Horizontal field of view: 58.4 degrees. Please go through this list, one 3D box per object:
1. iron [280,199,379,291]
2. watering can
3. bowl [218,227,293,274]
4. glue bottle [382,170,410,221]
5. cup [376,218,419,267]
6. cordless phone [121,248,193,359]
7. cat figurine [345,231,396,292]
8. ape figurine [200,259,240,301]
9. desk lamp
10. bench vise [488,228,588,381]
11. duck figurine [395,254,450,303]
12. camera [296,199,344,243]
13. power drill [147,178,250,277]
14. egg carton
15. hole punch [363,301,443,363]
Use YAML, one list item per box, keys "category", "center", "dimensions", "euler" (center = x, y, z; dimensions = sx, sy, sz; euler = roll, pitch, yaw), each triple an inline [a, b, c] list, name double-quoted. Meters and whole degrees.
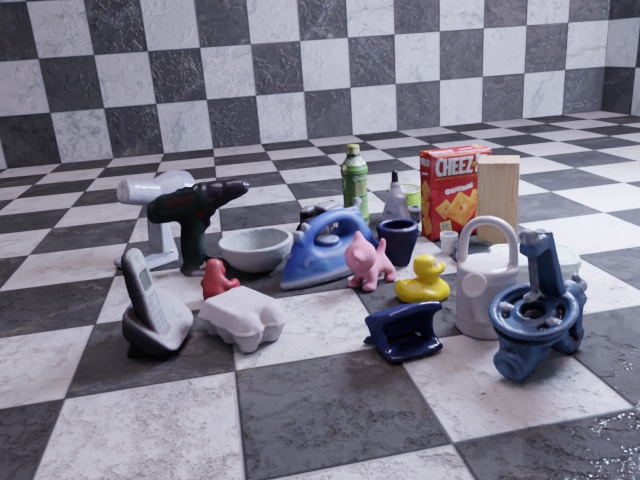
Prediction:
- category: "iron"
  center: [0.011, 0.004, 1.224]
  dimensions: [0.259, 0.141, 0.118]
  euler: [-20, 25, -40]
- category: "watering can"
  center: [0.272, 0.058, 0.929]
  dimensions: [0.101, 0.194, 0.173]
  euler: [-2, 19, 7]
- category: "bowl"
  center: [-0.141, 0.030, 1.283]
  dimensions: [0.167, 0.075, 0.167]
  euler: [-4, 19, 1]
- category: "glue bottle"
  center: [0.186, -0.085, 1.402]
  dimensions: [0.077, 0.173, 0.037]
  euler: [14, 26, 43]
- category: "cup"
  center: [0.176, 0.005, 1.261]
  dimensions: [0.091, 0.095, 0.118]
  euler: [6, 21, 27]
- category: "cordless phone"
  center: [-0.279, 0.091, 0.960]
  dimensions: [0.094, 0.185, 0.147]
  euler: [-4, 19, 1]
- category: "cat figurine"
  center: [0.095, 0.037, 1.148]
  dimensions: [0.067, 0.118, 0.128]
  euler: [13, 25, 40]
- category: "ape figurine"
  center: [-0.201, 0.080, 1.122]
  dimensions: [0.077, 0.092, 0.076]
  euler: [6, 21, 27]
- category: "desk lamp"
  center: [-0.393, -0.053, 1.366]
  dimensions: [0.117, 0.214, 0.204]
  euler: [12, 25, 39]
- category: "bench vise"
  center: [0.319, 0.072, 0.837]
  dimensions: [0.121, 0.220, 0.208]
  euler: [7, 22, 30]
- category: "duck figurine"
  center: [0.192, 0.070, 1.080]
  dimensions: [0.104, 0.086, 0.077]
  euler: [-7, 19, -7]
- category: "camera"
  center: [-0.006, -0.043, 1.431]
  dimensions: [0.142, 0.101, 0.137]
  euler: [13, 25, 40]
- category: "power drill"
  center: [-0.261, -0.030, 1.276]
  dimensions: [0.229, 0.208, 0.075]
  euler: [-4, 19, 1]
- category: "egg carton"
  center: [-0.133, 0.134, 0.984]
  dimensions: [0.149, 0.069, 0.107]
  euler: [14, 26, 43]
- category: "hole punch"
  center: [0.129, 0.129, 0.908]
  dimensions: [0.109, 0.091, 0.100]
  euler: [-11, 20, -19]
